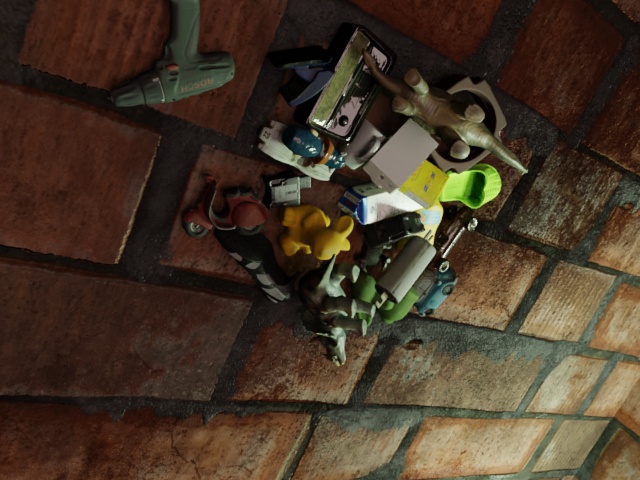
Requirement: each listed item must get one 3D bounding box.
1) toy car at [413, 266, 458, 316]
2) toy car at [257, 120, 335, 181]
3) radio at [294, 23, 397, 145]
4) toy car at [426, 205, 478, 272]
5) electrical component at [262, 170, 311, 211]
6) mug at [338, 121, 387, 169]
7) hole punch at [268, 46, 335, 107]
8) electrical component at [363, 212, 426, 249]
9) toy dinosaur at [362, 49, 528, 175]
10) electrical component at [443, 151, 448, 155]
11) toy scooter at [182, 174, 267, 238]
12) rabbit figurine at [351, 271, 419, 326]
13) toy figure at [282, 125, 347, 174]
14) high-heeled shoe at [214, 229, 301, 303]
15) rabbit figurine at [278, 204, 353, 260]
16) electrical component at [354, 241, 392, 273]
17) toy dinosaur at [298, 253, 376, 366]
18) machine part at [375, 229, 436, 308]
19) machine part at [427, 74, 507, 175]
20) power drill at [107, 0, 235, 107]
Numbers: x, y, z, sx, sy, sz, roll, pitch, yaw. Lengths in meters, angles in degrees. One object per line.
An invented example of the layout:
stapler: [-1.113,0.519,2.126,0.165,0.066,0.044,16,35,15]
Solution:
toy car: [0.304,0.130,1.520,0.103,0.109,0.161,31,110,-15]
toy car: [-0.046,-0.192,1.164,0.201,0.056,0.073,22,103,-37]
radio: [0.055,-0.324,1.139,0.131,0.073,0.229,23,103,-36]
toy car: [0.348,-0.006,1.468,0.053,0.089,0.202,24,103,-41]
electrical component: [-0.068,-0.114,1.200,0.119,0.048,0.074,-9,120,-24]
mug: [0.093,-0.208,1.209,0.080,0.110,0.107,27,112,-36]
hole punch: [-0.033,-0.325,1.057,0.116,0.142,0.092,-14,120,-7]
electrical component: [0.177,-0.023,1.335,0.115,0.134,0.058,-7,78,-56]
toy dinosaur: [0.273,-0.251,1.122,0.471,0.199,0.105,34,109,-12]
electrical component: [0.340,-0.204,1.401,0.094,0.021,0.063,-33,126,-10]
toy scooter: [-0.198,-0.075,1.131,0.184,0.075,0.135,-5,116,-22]
rabbit figurine: [0.147,0.146,1.439,0.170,0.121,0.159,27,110,-23]
toy figure: [-0.008,-0.191,1.118,0.154,0.064,0.058,20,60,-40]
high-heeled shoe: [-0.157,0.063,1.252,0.248,0.086,0.145,32,136,-16]
rabbit figurine: [-0.003,-0.004,1.218,0.162,0.173,0.121,0,111,-25]
electrical component: [0.140,0.043,1.404,0.102,0.045,0.078,8,112,-33]
toy dinosaur: [0.014,0.140,1.274,0.404,0.192,0.131,68,31,-44]
machine part: [0.215,0.073,1.354,0.243,0.079,0.079,-52,129,-14]
machine part: [0.325,-0.277,1.288,0.201,0.087,0.200,-37,115,3]
power drill: [-0.266,-0.345,0.942,0.232,0.086,0.207,-14,117,-25]
